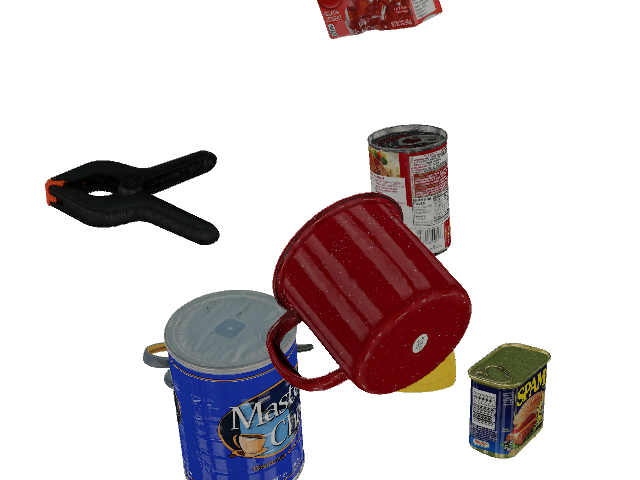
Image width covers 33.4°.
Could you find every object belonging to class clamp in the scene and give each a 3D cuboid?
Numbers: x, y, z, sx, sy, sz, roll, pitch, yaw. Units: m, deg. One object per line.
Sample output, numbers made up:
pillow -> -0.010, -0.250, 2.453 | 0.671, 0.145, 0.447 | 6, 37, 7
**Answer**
clamp -> -0.177, -0.052, 1.042 | 0.171, 0.039, 0.120 | 9, 40, -4

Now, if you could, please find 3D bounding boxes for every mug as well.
mug -> 0.022, 0.040, 0.611 | 0.117, 0.082, 0.093 | -36, -35, -6

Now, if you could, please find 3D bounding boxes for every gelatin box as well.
gelatin box -> 0.029, -0.172, 0.686 | 0.030, 0.073, 0.089 | -34, 23, -31

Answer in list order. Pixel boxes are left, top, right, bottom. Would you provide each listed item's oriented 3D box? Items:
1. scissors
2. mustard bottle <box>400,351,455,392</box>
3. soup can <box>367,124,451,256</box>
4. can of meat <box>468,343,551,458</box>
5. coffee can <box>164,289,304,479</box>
scissors -> -0.096, 0.139, 1.191 | 0.201, 0.016, 0.096 | 3, 25, -15
mustard bottle -> 0.110, 0.084, 1.257 | 0.096, 0.192, 0.058 | -1, 23, 5
soup can -> 0.078, -0.042, 0.923 | 0.068, 0.102, 0.068 | -5, 23, 2
can of meat -> 0.192, 0.163, 1.089 | 0.058, 0.084, 0.101 | 12, 22, 33
coffee can -> -0.067, 0.125, 0.858 | 0.103, 0.140, 0.103 | -2, 32, 1
